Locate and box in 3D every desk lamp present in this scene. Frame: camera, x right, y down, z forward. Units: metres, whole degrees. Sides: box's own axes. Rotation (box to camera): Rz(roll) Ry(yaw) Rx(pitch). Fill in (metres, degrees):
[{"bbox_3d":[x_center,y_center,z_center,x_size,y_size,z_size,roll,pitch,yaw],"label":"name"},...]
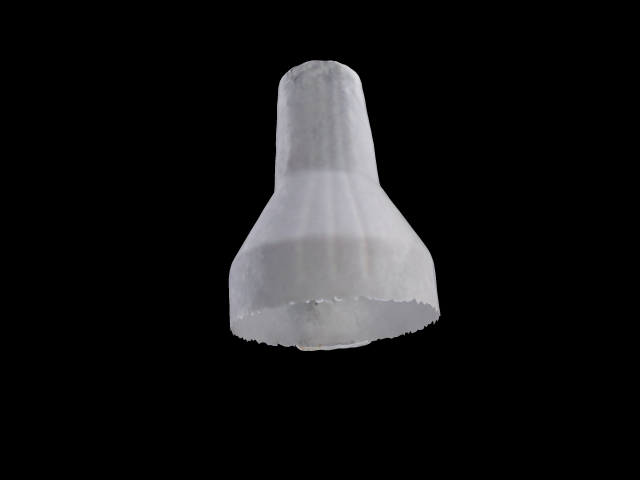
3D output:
[{"bbox_3d":[0.004,0.001,0.400,0.118,0.214,0.203,-3,54,-2],"label":"desk lamp"}]
